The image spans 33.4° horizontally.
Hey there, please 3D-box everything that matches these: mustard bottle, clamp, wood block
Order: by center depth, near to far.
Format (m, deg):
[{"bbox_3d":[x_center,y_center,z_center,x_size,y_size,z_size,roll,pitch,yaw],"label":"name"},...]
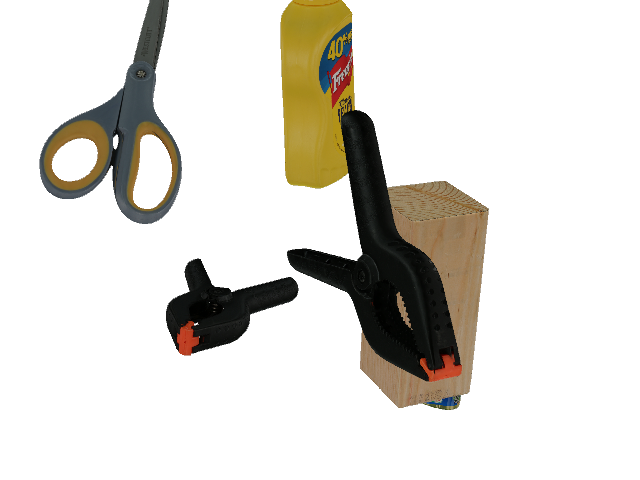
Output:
[{"bbox_3d":[0.045,0.015,0.805,0.036,0.165,0.210,-8,43,-31],"label":"clamp"},{"bbox_3d":[-0.002,-0.149,0.932,0.058,0.192,0.096,10,31,22],"label":"mustard bottle"},{"bbox_3d":[-0.108,0.060,1.038,0.120,0.039,0.171,9,19,23],"label":"clamp"},{"bbox_3d":[0.103,0.054,1.090,0.090,0.206,0.091,-8,25,-23],"label":"wood block"}]

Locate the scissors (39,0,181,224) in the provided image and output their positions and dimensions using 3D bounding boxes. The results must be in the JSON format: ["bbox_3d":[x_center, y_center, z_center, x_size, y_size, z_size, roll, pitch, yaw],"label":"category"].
[{"bbox_3d":[-0.136,-0.099,0.694,0.096,0.202,0.016,-4,-29,-12],"label":"scissors"}]

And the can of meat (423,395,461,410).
[{"bbox_3d":[0.149,0.145,1.293,0.057,0.084,0.102,8,21,4],"label":"can of meat"}]
